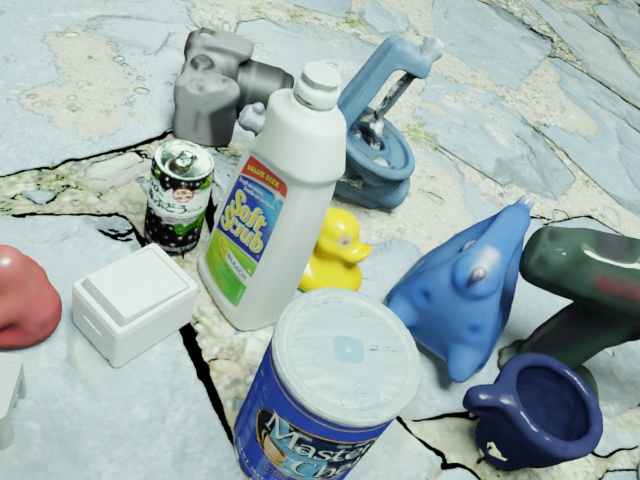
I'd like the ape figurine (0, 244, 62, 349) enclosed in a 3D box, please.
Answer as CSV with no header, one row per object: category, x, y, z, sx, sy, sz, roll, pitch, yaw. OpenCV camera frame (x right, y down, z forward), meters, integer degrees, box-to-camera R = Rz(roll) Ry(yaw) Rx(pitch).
ape figurine,-0.236,0.037,0.432,0.076,0.092,0.078,26,44,2

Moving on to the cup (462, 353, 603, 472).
cup,0.163,0.156,0.488,0.118,0.095,0.091,10,45,-14

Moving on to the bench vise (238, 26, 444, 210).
bench vise,0.029,-0.121,0.605,0.208,0.219,0.121,-5,51,-27

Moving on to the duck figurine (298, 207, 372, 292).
duck figurine,0.005,0.002,0.574,0.104,0.086,0.078,34,45,11

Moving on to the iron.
iron,0.171,0.018,0.590,0.118,0.141,0.259,35,45,12

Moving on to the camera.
camera,-0.101,-0.189,0.700,0.137,0.101,0.143,12,45,-13

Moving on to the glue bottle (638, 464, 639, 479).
glue bottle,0.360,0.184,0.489,0.078,0.173,0.037,22,44,-1

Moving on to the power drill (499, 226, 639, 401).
power drill,0.272,0.083,0.523,0.229,0.208,0.076,24,44,0
